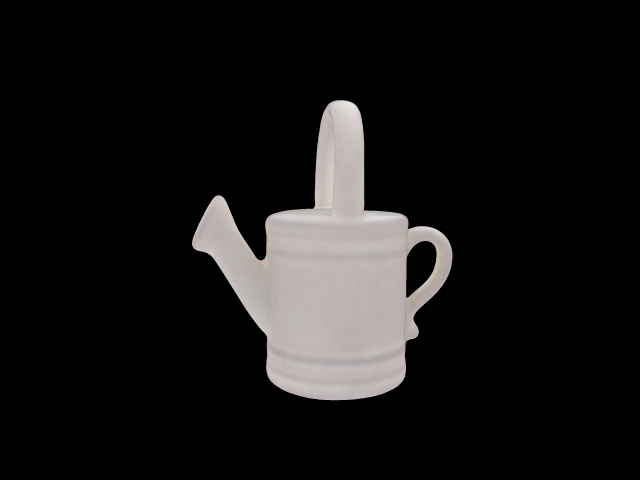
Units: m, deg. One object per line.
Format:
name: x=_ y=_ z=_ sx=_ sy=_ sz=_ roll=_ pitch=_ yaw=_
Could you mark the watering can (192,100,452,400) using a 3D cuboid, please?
watering can: x=0.004 y=0.002 z=0.398 sx=0.173 sy=0.194 sz=0.100 roll=-4 pitch=8 yaw=-28
